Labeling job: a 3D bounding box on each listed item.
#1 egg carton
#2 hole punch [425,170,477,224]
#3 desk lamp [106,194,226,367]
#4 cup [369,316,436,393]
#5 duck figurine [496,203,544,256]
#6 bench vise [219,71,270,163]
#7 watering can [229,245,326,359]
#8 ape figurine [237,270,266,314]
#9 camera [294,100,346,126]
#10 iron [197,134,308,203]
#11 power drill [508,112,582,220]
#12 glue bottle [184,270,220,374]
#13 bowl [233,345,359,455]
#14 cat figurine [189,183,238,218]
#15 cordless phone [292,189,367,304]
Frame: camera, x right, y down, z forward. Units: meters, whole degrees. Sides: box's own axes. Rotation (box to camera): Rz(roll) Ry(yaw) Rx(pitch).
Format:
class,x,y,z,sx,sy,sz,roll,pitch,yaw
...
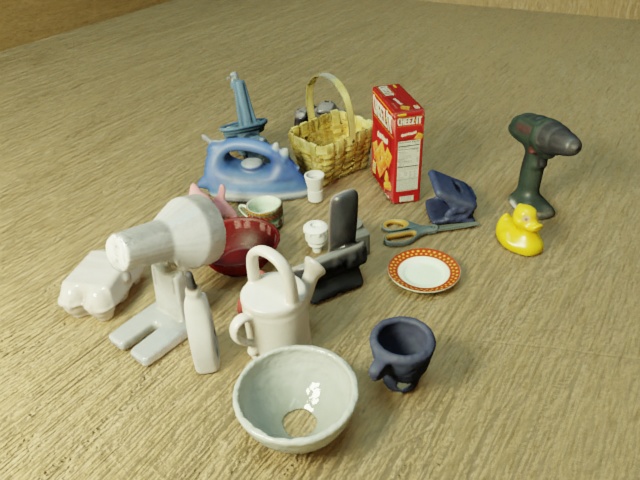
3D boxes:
class,x,y,z,sx,sy,sz,roll,pitch,yaw
egg carton,-0.382,0.076,1.012,0.107,0.069,0.150,4,35,11
hole punch,0.273,-0.093,1.186,0.101,0.091,0.108,-3,35,1
desk lamp,-0.244,0.052,0.908,0.117,0.214,0.204,21,41,31
cup,0.108,0.177,0.804,0.091,0.095,0.118,23,42,33
duck figurine,0.383,-0.030,1.089,0.078,0.086,0.104,-17,37,-18
bench vise,-0.165,-0.285,1.385,0.122,0.220,0.206,-30,42,-32
watering can,-0.064,0.086,0.862,0.100,0.194,0.173,11,37,20
ape figurine,-0.099,0.091,0.947,0.077,0.092,0.076,-1,35,3
camera,-0.003,-0.300,1.499,0.143,0.101,0.137,3,35,9
iron,-0.145,-0.169,1.284,0.258,0.141,0.118,3,35,9
power drill,0.442,-0.152,1.152,0.075,0.209,0.229,-7,35,-6
glue bottle,-0.179,0.115,0.848,0.037,0.173,0.078,-8,35,-6
bowl,-0.030,0.223,0.766,0.167,0.075,0.167,-2,35,2
cat figurine,-0.230,-0.066,1.163,0.067,0.118,0.128,18,40,28
cordless phone,0.009,0.004,0.983,0.148,0.185,0.093,-23,39,-26
